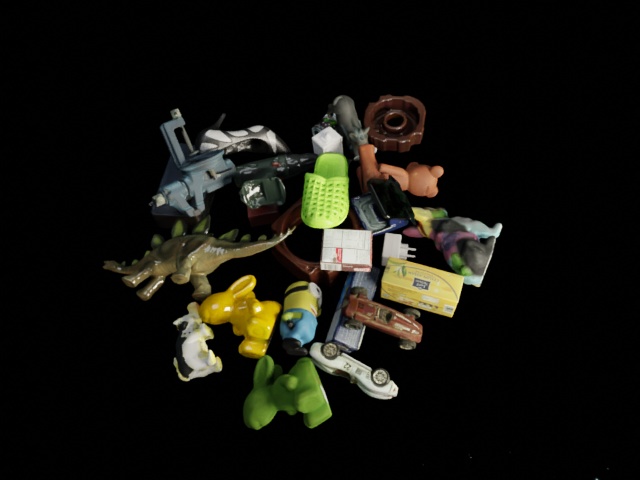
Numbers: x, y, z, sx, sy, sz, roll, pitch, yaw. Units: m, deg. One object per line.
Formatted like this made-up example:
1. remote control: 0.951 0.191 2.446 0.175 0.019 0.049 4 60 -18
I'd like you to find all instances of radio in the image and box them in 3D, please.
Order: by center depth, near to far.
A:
1. radio: -0.341 -0.139 1.399 0.131 0.073 0.229 6 63 7

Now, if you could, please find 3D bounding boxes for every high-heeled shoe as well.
1. high-heeled shoe: -0.196 -0.230 1.401 0.249 0.086 0.145 26 68 -14

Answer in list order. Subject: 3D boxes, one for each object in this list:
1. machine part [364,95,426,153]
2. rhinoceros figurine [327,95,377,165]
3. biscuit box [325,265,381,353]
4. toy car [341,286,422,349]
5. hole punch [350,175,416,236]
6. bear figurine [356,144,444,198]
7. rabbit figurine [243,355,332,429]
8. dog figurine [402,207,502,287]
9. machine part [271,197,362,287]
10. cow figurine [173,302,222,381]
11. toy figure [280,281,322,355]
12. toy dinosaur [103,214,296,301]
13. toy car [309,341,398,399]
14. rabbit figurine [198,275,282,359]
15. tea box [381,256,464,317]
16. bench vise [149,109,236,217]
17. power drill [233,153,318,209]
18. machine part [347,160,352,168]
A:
1. machine part: 0.202 -0.316 1.462 0.179 0.056 0.179 -3 61 5
2. rhinoceros figurine: 0.089 -0.288 1.412 0.073 0.112 0.190 -24 95 -19
3. biscuit box: 0.076 0.146 1.196 0.063 0.059 0.202 26 63 -10
4. toy car: 0.139 0.168 1.152 0.202 0.053 0.089 23 60 -16
5. hole punch: 0.145 -0.074 1.248 0.116 0.092 0.142 -4 59 -40
6. bear figurine: 0.198 -0.167 1.342 0.196 0.120 0.132 -9 56 -2
7. rabbit figurine: -0.084 0.311 1.093 0.170 0.121 0.159 -23 55 -2
8. dog figurine: 0.291 0.000 1.241 0.219 0.108 0.191 18 44 20
9. machine part: -0.003 -0.004 1.284 0.202 0.087 0.201 39 70 22
10. cow figurine: -0.285 0.224 1.191 0.098 0.068 0.167 -23 60 -1
11. toy figure: -0.047 0.164 1.174 0.089 0.082 0.180 12 46 5
12. toy dinosaur: -0.290 0.035 1.249 0.472 0.104 0.198 -3 51 13
13. toy car: 0.069 0.274 1.123 0.202 0.073 0.056 26 66 17
14. rabbit figurine: -0.176 0.155 1.181 0.173 0.121 0.162 13 51 3
15. tea box: 0.224 0.105 1.196 0.170 0.098 0.068 17 64 12
16. bench vise: -0.319 -0.183 1.270 0.224 0.240 0.129 -26 21 -19
17. power drill: -0.113 -0.159 1.346 0.232 0.085 0.207 -8 32 7
18. machine part: 0.039 -0.153 1.394 0.084 0.039 0.139 15 64 19
